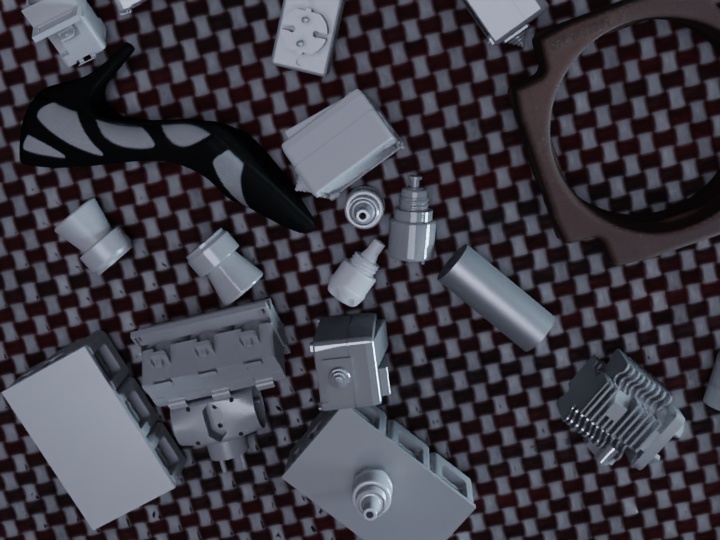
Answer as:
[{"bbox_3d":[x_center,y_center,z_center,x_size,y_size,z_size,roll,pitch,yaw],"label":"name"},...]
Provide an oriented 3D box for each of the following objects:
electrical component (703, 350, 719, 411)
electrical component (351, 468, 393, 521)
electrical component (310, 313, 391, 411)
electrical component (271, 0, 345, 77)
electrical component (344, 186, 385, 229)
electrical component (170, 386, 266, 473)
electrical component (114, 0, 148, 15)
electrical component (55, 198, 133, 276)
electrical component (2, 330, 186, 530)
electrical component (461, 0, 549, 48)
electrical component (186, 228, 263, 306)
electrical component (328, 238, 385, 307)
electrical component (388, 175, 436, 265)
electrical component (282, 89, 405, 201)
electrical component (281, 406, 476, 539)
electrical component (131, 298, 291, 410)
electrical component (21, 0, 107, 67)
[{"bbox_3d":[0.333,0.098,0.937,0.055,0.055,0.047,10,100,0],"label":"electrical component"},{"bbox_3d":[0.009,0.192,0.906,0.035,0.061,0.035,1,103,3],"label":"electrical component"},{"bbox_3d":[-0.006,0.079,0.927,0.061,0.096,0.061,-6,103,4],"label":"electrical component"},{"bbox_3d":[-0.044,-0.194,0.874,0.047,0.076,0.065,13,104,0],"label":"electrical component"},{"bbox_3d":[0.003,-0.051,0.913,0.035,0.061,0.035,1,103,2],"label":"electrical component"},{"bbox_3d":[-0.124,0.147,0.976,0.077,0.043,0.079,-13,102,6],"label":"electrical component"},{"bbox_3d":[-0.189,-0.249,0.886,0.081,0.042,0.063,-22,103,9],"label":"electrical component"},{"bbox_3d":[-0.232,-0.029,0.939,0.045,0.045,0.055,-39,99,11],"label":"electrical component"},{"bbox_3d":[-0.236,0.142,0.971,0.089,0.061,0.150,-28,100,9],"label":"electrical component"},{"bbox_3d":[0.113,-0.225,0.866,0.061,0.061,0.096,-35,99,10],"label":"electrical component"},{"bbox_3d":[-0.119,-0.003,0.940,0.045,0.045,0.055,-39,98,11],"label":"electrical component"},{"bbox_3d":[0.000,0.000,0.940,0.035,0.035,0.061,34,100,-5],"label":"electrical component"},{"bbox_3d":[0.045,-0.042,0.924,0.040,0.040,0.078,3,103,2],"label":"electrical component"},{"bbox_3d":[-0.021,-0.102,0.899,0.096,0.062,0.061,-35,84,10],"label":"electrical component"},{"bbox_3d":[0.018,0.187,0.969,0.150,0.061,0.089,38,102,-6],"label":"electrical component"},{"bbox_3d":[-0.129,0.075,0.943,0.121,0.063,0.078,-13,143,6],"label":"electrical component"},{"bbox_3d":[-0.240,-0.206,0.883,0.042,0.081,0.063,-25,130,9],"label":"electrical component"}]
